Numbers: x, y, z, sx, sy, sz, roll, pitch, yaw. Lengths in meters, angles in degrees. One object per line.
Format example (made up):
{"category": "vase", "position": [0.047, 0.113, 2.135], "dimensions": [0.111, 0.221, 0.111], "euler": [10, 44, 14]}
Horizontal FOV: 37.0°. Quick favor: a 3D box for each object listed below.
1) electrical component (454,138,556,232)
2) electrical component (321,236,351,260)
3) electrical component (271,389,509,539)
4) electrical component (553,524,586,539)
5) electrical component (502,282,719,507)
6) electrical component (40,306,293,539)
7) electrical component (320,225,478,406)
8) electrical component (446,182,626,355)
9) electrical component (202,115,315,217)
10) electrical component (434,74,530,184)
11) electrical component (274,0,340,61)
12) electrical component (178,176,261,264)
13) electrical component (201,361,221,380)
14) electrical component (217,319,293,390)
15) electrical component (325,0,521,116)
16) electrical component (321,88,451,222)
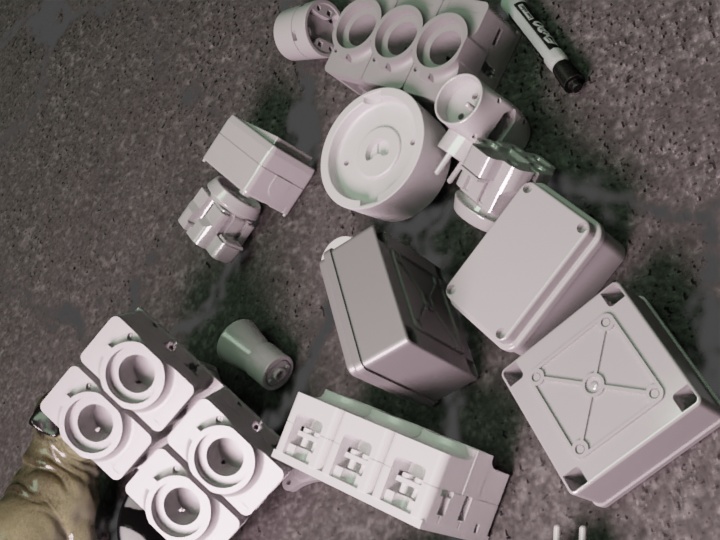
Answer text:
{"category": "electrical component", "position": [0.107, -0.063, 0.830], "dimensions": [0.058, 0.078, 0.057], "euler": [46, 121, 41]}
{"category": "electrical component", "position": [0.000, 0.000, 0.899], "dimensions": [0.045, 0.055, 0.045], "euler": [-16, 62, 33]}
{"category": "electrical component", "position": [0.023, 0.141, 0.798], "dimensions": [0.150, 0.089, 0.061], "euler": [16, 83, 42]}
{"category": "electrical component", "position": [0.137, 0.208, 0.709], "dimensions": [0.077, 0.043, 0.079], "euler": [-8, 67, 37]}
{"category": "electrical component", "position": [0.170, 0.084, 0.726], "dimensions": [0.109, 0.056, 0.108], "euler": [-42, 51, 18]}
{"category": "electrical component", "position": [-0.155, 0.133, 0.874], "dimensions": [0.186, 0.060, 0.105], "euler": [42, 100, 6]}
{"category": "electrical component", "position": [0.030, 0.037, 0.824], "dimensions": [0.056, 0.109, 0.108], "euler": [-31, 55, 22]}
{"category": "electrical component", "position": [0.128, 0.001, 0.793], "dimensions": [0.113, 0.057, 0.078], "euler": [-54, 48, 8]}
{"category": "electrical component", "position": [-0.097, -0.105, 1.017], "dimensions": [0.096, 0.062, 0.061], "euler": [39, 98, 42]}
{"category": "electrical component", "position": [0.088, -0.105, 0.857], "dimensions": [0.043, 0.077, 0.079], "euler": [40, 99, 41]}
{"category": "electrical component", "position": [-0.050, -0.229, 1.037], "dimensions": [0.047, 0.055, 0.055], "euler": [1, 72, 43]}
{"category": "electrical component", "position": [-0.131, -0.052, 1.026], "dimensions": [0.057, 0.058, 0.078], "euler": [-52, 48, 13]}
{"category": "electrical component", "position": [-0.157, 0.118, 0.972], "dimensions": [0.061, 0.062, 0.096], "euler": [-40, 51, 19]}
{"category": "electrical component", "position": [-0.090, 0.077, 0.951], "dimensions": [0.065, 0.044, 0.044], "euler": [33, 94, 37]}
{"category": "electrical component", "position": [0.049, -0.191, 0.934], "dimensions": [0.150, 0.062, 0.089], "euler": [23, 87, 42]}
{"category": "electrical component", "position": [0.027, -0.093, 0.912], "dimensions": [0.108, 0.060, 0.108], "euler": [-16, 64, 35]}
